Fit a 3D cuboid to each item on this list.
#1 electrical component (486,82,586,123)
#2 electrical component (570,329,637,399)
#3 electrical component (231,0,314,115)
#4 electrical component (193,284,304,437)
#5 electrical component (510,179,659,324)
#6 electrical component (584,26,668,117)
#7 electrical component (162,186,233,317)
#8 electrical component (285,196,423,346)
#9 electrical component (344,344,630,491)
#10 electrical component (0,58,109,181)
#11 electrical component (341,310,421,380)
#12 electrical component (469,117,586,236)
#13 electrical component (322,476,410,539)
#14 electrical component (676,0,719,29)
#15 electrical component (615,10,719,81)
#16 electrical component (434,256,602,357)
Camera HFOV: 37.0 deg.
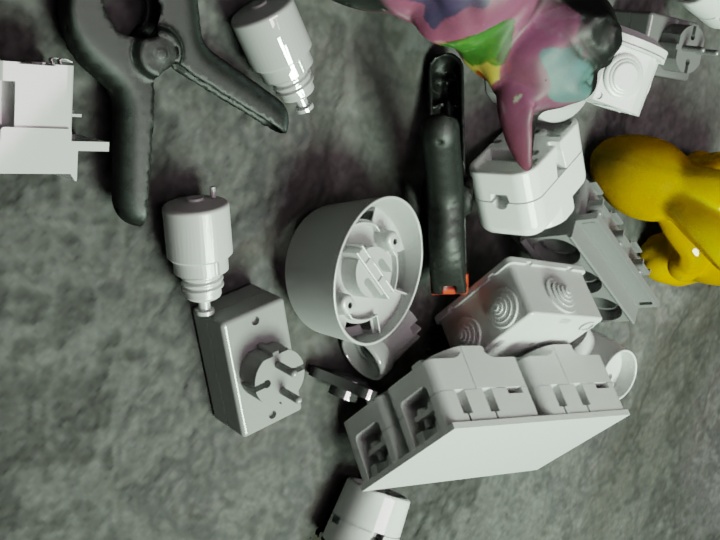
[{"bbox_3d":[0.133,-0.151,0.788,0.080,0.051,0.080,-13,112,-36],"label":"electrical component"},{"bbox_3d":[0.175,0.064,0.874,0.044,0.077,0.079,-50,128,-16],"label":"electrical component"},{"bbox_3d":[-0.048,-0.131,0.654,0.040,0.040,0.078,-40,126,-23],"label":"electrical component"},{"bbox_3d":[-0.061,0.063,0.683,0.047,0.076,0.083,-23,118,-32],"label":"electrical component"},{"bbox_3d":[0.182,-0.014,0.863,0.121,0.079,0.063,46,52,-39],"label":"electrical component"},{"bbox_3d":[0.162,-0.139,0.728,0.080,0.080,0.051,10,103,-41],"label":"electrical component"},{"bbox_3d":[-0.097,-0.010,0.653,0.040,0.040,0.078,-16,114,-35],"label":"electrical component"},{"bbox_3d":[0.000,0.000,0.716,0.099,0.064,0.099,-4,96,-44],"label":"electrical component"},{"bbox_3d":[0.093,0.107,0.795,0.186,0.060,0.105,3,147,-40],"label":"electrical component"},{"bbox_3d":[-0.177,-0.080,0.564,0.081,0.042,0.063,-4,105,-39],"label":"electrical component"},{"bbox_3d":[0.016,0.049,0.766,0.046,0.040,0.040,-40,126,-29],"label":"electrical component"},{"bbox_3d":[0.126,-0.068,0.795,0.095,0.054,0.059,-45,130,-41],"label":"electrical component"},{"bbox_3d":[0.006,0.183,0.791,0.055,0.055,0.047,25,84,-41],"label":"electrical component"},{"bbox_3d":[0.293,-0.234,0.890,0.047,0.055,0.055,17,93,-37],"label":"electrical component"},{"bbox_3d":[0.247,-0.177,0.856,0.066,0.077,0.047,0,104,-39],"label":"electrical component"},{"bbox_3d":[0.120,0.037,0.810,0.100,0.048,0.100,6,144,-40],"label":"electrical component"}]
